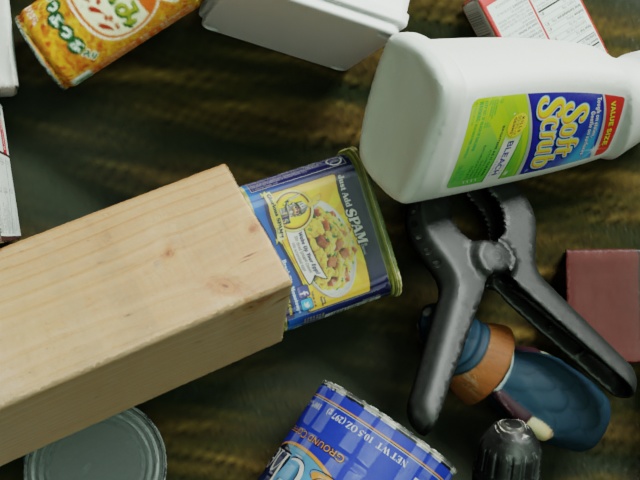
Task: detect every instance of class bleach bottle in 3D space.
[{"bbox_3d":[0.148,-0.090,0.690,0.250,0.068,0.103,-12,135,-32],"label":"bleach bottle"}]

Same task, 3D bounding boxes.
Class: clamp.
[{"bbox_3d":[0.118,0.022,0.699,0.164,0.036,0.210,2,65,-22],"label":"clamp"}]

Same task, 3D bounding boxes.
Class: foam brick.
[{"bbox_3d":[0.197,0.045,0.742,0.051,0.053,0.078,-1,89,13],"label":"foam brick"}]

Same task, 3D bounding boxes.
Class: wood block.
[{"bbox_3d":[-0.130,0.046,0.616,0.205,0.091,0.090,-23,66,-17],"label":"wood block"}]

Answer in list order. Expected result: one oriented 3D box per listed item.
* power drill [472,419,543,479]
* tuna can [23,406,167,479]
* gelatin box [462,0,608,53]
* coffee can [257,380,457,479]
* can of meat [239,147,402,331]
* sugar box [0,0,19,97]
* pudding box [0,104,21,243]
[{"bbox_3d":[0.179,0.194,0.718,0.187,0.057,0.184,-4,115,-16],"label":"power drill"},{"bbox_3d":[-0.139,0.138,0.659,0.086,0.034,0.086,0,89,-17],"label":"tuna can"},{"bbox_3d":[0.152,-0.145,0.751,0.073,0.030,0.089,-32,101,-15],"label":"gelatin box"},{"bbox_3d":[0.005,0.174,0.666,0.102,0.103,0.140,37,79,-13],"label":"coffee can"},{"bbox_3d":[-0.005,0.001,0.689,0.083,0.057,0.102,-19,95,-14],"label":"can of meat"},{"bbox_3d":[-0.269,-0.125,0.617,0.176,0.048,0.093,-7,91,-15],"label":"sugar box"},{"bbox_3d":[-0.198,-0.040,0.601,0.039,0.113,0.090,-9,92,-9],"label":"pudding box"}]
